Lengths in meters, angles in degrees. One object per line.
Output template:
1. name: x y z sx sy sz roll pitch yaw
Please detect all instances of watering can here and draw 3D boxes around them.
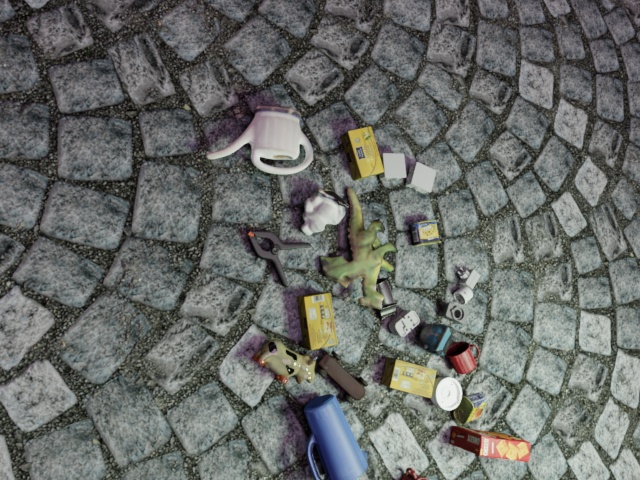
1. watering can: -0.182 -0.328 1.648 0.347 0.103 0.226 5 80 -22

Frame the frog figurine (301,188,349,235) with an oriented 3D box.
1. frog figurine: 0.005 -0.086 1.709 0.136 0.125 0.157 24 111 -27

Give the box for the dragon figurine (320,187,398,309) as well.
1. dragon figurine: 0.112 0.041 1.725 0.244 0.120 0.414 -27 77 -17
